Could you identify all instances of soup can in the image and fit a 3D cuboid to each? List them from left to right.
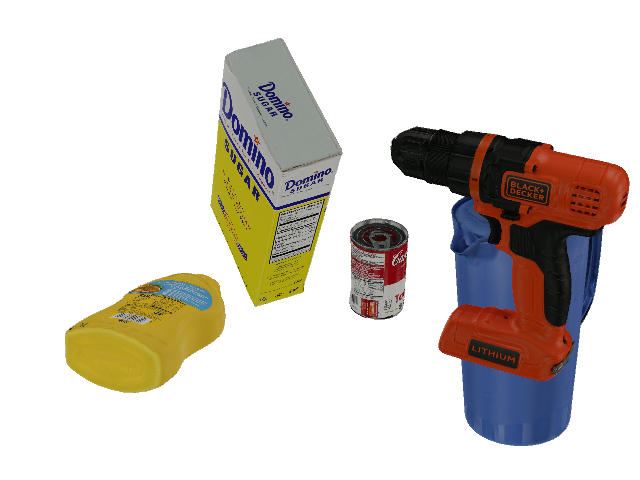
[{"bbox_3d":[0.068,0.035,1.265,0.068,0.102,0.068,0,32,0],"label":"soup can"}]

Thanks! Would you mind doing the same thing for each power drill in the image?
[{"bbox_3d":[0.137,0.008,0.835,0.185,0.188,0.057,16,32,26],"label":"power drill"}]

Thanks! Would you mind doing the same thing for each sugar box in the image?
[{"bbox_3d":[-0.035,-0.038,0.696,0.048,0.093,0.176,-19,-26,-16],"label":"sugar box"}]

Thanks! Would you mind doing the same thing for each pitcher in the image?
[{"bbox_3d":[0.207,0.074,1.067,0.149,0.243,0.145,1,23,10],"label":"pitcher"}]

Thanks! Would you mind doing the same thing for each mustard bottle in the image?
[{"bbox_3d":[-0.141,0.073,0.970,0.096,0.058,0.191,9,20,19],"label":"mustard bottle"}]
